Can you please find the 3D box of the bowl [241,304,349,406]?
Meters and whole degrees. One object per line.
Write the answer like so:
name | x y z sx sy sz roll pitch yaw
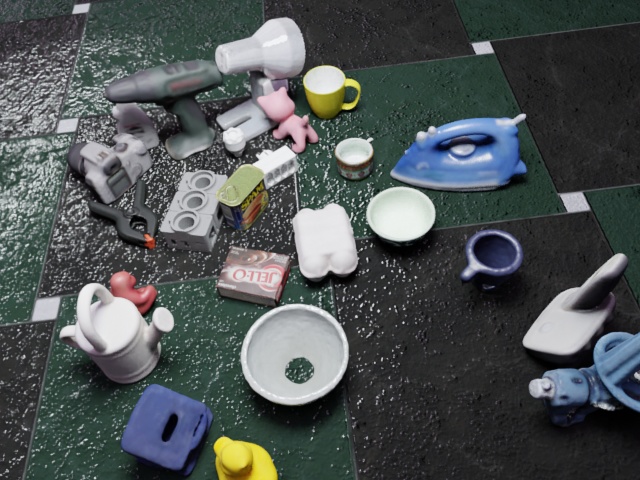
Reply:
bowl | -0.036 0.190 0.900 0.167 0.075 0.167 -3 54 4

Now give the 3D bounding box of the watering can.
watering can | -0.317 0.137 0.891 0.173 0.194 0.100 -23 55 -11

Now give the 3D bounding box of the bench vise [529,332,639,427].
bench vise | 0.401 0.187 0.769 0.207 0.220 0.121 -24 55 -11

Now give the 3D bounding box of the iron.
iron | 0.265 -0.177 1.097 0.258 0.142 0.118 -5 54 2

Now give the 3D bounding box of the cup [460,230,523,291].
cup | 0.276 0.051 0.958 0.118 0.095 0.091 -35 58 -19

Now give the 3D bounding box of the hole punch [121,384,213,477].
hole punch | -0.221 0.278 0.843 0.101 0.091 0.109 10 56 13

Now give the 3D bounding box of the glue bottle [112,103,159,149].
glue bottle | -0.398 -0.258 1.200 0.078 0.173 0.037 -21 55 -9

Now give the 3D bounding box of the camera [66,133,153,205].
camera | -0.448 -0.169 1.185 0.136 0.101 0.143 27 61 23

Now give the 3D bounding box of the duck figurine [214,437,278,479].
duck figurine | -0.109 0.318 0.806 0.104 0.086 0.078 33 64 26

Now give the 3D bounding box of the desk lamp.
desk lamp | -0.130 -0.341 1.210 0.203 0.214 0.117 -33 57 -18

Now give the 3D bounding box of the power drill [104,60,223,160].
power drill | -0.299 -0.269 1.177 0.230 0.209 0.075 -29 56 -15

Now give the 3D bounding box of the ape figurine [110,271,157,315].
ape figurine | -0.332 0.089 0.991 0.077 0.092 0.076 23 59 21

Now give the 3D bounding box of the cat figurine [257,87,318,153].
cat figurine | -0.068 -0.263 1.206 0.127 0.118 0.067 35 64 26

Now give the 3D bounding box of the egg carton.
egg carton | 0.009 0.004 1.034 0.107 0.069 0.150 -11 54 -2

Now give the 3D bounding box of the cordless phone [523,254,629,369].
cordless phone | 0.386 0.103 0.853 0.094 0.185 0.148 33 63 26
